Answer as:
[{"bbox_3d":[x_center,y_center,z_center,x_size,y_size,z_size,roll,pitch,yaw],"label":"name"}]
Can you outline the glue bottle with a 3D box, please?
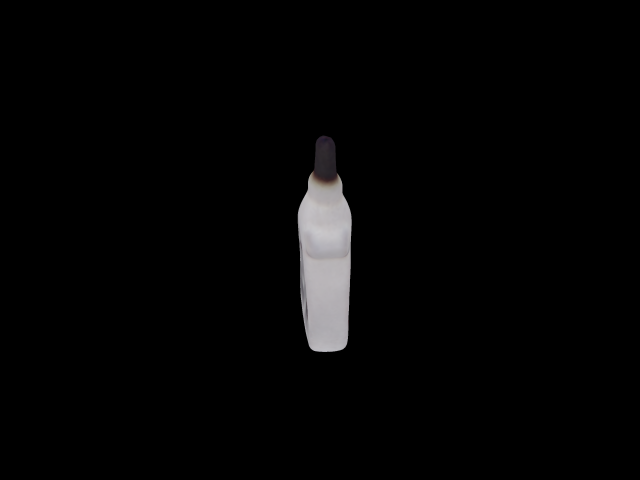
[{"bbox_3d":[0.004,0.001,0.400,0.037,0.173,0.078,-4,46,-4],"label":"glue bottle"}]
